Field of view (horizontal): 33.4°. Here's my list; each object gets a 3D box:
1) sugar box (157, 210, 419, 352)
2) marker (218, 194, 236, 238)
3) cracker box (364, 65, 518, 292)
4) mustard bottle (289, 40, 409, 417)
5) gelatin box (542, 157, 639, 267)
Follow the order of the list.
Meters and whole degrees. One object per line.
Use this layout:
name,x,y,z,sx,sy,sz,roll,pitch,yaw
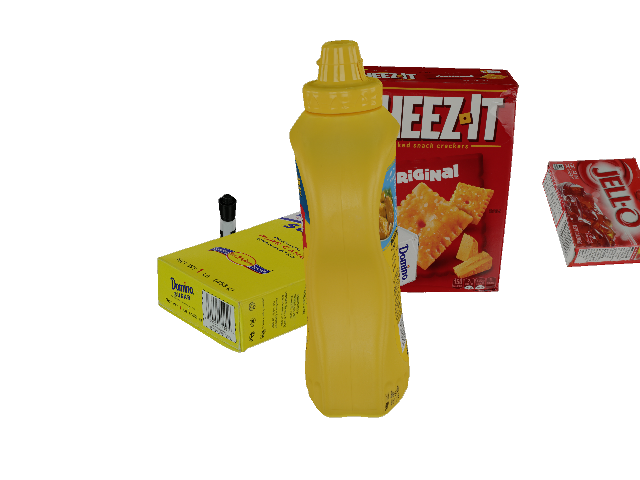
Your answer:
sugar box,-0.020,0.020,0.775,0.175,0.048,0.093,-23,35,-39
marker,-0.100,0.000,1.151,0.020,0.121,0.020,2,40,-2
cracker box,0.098,-0.056,1.034,0.164,0.214,0.072,1,21,-3
mustard bottle,0.016,-0.009,0.568,0.058,0.192,0.096,-1,19,7
gelatin box,0.220,-0.024,0.832,0.073,0.089,0.030,-3,-37,-6
